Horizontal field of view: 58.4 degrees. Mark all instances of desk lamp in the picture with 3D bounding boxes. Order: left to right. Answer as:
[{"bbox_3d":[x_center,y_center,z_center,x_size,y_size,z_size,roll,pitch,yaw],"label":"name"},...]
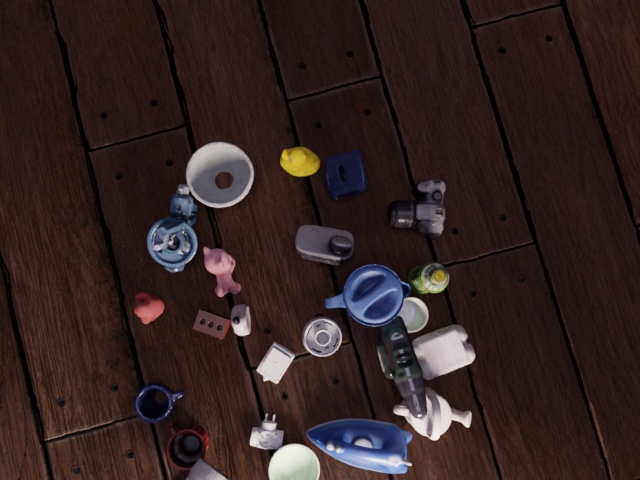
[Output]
[{"bbox_3d":[-0.271,0.590,1.298,0.118,0.213,0.203,36,84,2],"label":"desk lamp"}]

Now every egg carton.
[{"bbox_3d":[0.302,0.276,1.421,0.150,0.069,0.107,-22,85,-4],"label":"egg carton"}]

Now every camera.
[{"bbox_3d":[0.244,-0.082,1.440,0.137,0.101,0.143,2,84,-1],"label":"camera"}]

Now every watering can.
[{"bbox_3d":[0.264,0.407,1.344,0.173,0.194,0.101,-16,85,-3],"label":"watering can"}]

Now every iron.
[{"bbox_3d":[0.093,0.494,1.356,0.258,0.141,0.119,9,84,-1],"label":"iron"}]

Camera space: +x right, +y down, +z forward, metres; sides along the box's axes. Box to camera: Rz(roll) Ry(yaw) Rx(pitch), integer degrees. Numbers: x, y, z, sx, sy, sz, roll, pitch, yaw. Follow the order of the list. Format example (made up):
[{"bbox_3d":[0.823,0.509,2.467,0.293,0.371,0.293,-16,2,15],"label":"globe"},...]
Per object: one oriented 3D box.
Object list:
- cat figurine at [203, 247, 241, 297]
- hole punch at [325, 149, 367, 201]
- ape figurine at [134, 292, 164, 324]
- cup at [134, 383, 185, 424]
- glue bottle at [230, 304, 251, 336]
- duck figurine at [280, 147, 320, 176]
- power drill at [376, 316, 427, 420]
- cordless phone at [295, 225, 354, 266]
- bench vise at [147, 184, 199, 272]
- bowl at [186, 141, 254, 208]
[{"bbox_3d":[-0.242,0.075,1.400,0.067,0.117,0.128,-15,85,-3],"label":"cat figurine"},{"bbox_3d":[0.064,-0.164,1.448,0.101,0.091,0.109,-12,85,-3],"label":"hole punch"},{"bbox_3d":[-0.425,0.166,1.398,0.076,0.092,0.078,5,84,-1],"label":"ape figurine"},{"bbox_3d":[-0.376,0.380,1.376,0.118,0.095,0.092,-19,85,-3],"label":"cup"},{"bbox_3d":[-0.191,0.192,1.362,0.037,0.173,0.078,-9,84,-2],"label":"glue bottle"},{"bbox_3d":[-0.051,-0.206,1.451,0.104,0.086,0.077,13,84,0],"label":"duck figurine"},{"bbox_3d":[0.191,0.291,1.346,0.075,0.208,0.230,-16,85,-3],"label":"power drill"},{"bbox_3d":[0.013,0.005,1.381,0.147,0.185,0.094,7,84,-1],"label":"cordless phone"},{"bbox_3d":[-0.359,-0.032,1.356,0.121,0.219,0.207,-8,84,-2],"label":"bench vise"},{"bbox_3d":[-0.249,-0.159,1.445,0.167,0.074,0.167,0,84,-2],"label":"bowl"}]
